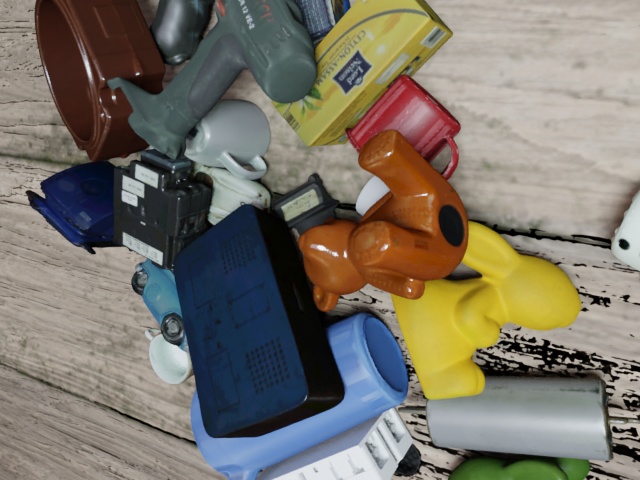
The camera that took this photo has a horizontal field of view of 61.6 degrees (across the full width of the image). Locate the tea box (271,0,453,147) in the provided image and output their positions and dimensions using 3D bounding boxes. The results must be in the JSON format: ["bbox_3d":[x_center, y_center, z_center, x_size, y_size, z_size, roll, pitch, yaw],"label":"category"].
[{"bbox_3d":[0.042,-0.176,0.549,0.169,0.098,0.068,-41,81,26],"label":"tea box"}]

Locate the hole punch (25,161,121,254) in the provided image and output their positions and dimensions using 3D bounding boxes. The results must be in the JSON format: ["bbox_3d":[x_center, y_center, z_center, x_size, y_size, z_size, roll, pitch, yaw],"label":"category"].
[{"bbox_3d":[-0.320,-0.051,0.756,0.142,0.116,0.092,41,107,14],"label":"hole punch"}]

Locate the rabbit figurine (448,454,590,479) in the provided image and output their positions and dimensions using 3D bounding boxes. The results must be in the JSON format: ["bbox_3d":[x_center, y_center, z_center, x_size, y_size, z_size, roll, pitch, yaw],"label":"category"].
[{"bbox_3d":[0.210,0.285,0.545,0.170,0.121,0.159,38,112,32],"label":"rabbit figurine"}]

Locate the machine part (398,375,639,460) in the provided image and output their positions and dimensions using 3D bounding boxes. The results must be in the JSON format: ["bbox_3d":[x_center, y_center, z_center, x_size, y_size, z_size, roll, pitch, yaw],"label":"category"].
[{"bbox_3d":[0.200,0.177,0.548,0.243,0.079,0.079,-7,97,28],"label":"machine part"}]

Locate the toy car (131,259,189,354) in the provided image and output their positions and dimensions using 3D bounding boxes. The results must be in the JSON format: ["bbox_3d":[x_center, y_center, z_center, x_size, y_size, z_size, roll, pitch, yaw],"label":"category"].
[{"bbox_3d":[-0.166,0.073,0.713,0.103,0.109,0.162,-43,66,3],"label":"toy car"}]

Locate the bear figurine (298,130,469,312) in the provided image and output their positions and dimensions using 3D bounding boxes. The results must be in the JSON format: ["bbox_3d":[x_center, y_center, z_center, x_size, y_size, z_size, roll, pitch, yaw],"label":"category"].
[{"bbox_3d":[0.033,-0.004,0.505,0.196,0.132,0.120,-13,61,46],"label":"bear figurine"}]

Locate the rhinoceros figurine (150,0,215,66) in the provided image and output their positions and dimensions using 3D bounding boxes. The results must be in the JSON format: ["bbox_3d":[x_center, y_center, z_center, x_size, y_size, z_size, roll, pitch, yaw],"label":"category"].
[{"bbox_3d":[-0.157,-0.300,0.621,0.073,0.112,0.190,31,121,21],"label":"rhinoceros figurine"}]

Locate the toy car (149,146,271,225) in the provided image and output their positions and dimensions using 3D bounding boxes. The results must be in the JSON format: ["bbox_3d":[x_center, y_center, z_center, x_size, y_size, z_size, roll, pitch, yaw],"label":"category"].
[{"bbox_3d":[-0.153,-0.067,0.694,0.202,0.056,0.073,22,110,22],"label":"toy car"}]

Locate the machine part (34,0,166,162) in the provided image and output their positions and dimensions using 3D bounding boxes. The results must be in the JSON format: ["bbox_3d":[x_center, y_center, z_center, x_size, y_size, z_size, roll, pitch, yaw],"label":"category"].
[{"bbox_3d":[-0.279,-0.214,0.671,0.201,0.087,0.201,-27,87,57],"label":"machine part"}]

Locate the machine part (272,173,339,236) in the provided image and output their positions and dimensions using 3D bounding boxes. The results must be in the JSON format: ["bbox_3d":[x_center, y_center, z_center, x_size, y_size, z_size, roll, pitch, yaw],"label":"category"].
[{"bbox_3d":[-0.001,-0.002,0.640,0.084,0.039,0.139,-31,83,21],"label":"machine part"}]

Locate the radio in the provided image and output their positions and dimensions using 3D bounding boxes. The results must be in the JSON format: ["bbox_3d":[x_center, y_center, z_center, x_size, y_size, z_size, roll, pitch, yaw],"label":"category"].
[{"bbox_3d":[-0.075,0.088,0.580,0.131,0.073,0.230,-31,58,19],"label":"radio"}]

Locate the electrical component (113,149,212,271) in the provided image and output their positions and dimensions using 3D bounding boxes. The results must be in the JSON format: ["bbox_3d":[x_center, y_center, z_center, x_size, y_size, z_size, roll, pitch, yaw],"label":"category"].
[{"bbox_3d":[-0.195,-0.040,0.660,0.115,0.058,0.134,24,117,22],"label":"electrical component"}]

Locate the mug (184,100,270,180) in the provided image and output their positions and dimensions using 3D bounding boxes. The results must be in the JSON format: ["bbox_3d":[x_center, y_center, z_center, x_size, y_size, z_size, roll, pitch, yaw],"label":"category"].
[{"bbox_3d":[-0.115,-0.115,0.637,0.081,0.107,0.109,-34,82,30],"label":"mug"}]

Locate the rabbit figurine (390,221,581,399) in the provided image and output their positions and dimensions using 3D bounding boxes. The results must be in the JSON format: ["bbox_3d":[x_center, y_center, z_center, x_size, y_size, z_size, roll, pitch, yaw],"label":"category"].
[{"bbox_3d":[0.164,0.060,0.540,0.173,0.122,0.162,-17,83,15],"label":"rabbit figurine"}]

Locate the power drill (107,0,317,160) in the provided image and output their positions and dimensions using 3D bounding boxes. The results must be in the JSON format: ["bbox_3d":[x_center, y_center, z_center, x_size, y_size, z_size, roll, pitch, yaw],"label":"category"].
[{"bbox_3d":[-0.113,-0.195,0.549,0.207,0.086,0.232,-36,63,7],"label":"power drill"}]

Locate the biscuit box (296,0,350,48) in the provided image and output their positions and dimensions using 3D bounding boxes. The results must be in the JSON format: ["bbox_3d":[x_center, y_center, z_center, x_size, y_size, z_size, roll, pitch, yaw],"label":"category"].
[{"bbox_3d":[-0.020,-0.313,0.575,0.063,0.059,0.202,-10,96,30],"label":"biscuit box"}]
